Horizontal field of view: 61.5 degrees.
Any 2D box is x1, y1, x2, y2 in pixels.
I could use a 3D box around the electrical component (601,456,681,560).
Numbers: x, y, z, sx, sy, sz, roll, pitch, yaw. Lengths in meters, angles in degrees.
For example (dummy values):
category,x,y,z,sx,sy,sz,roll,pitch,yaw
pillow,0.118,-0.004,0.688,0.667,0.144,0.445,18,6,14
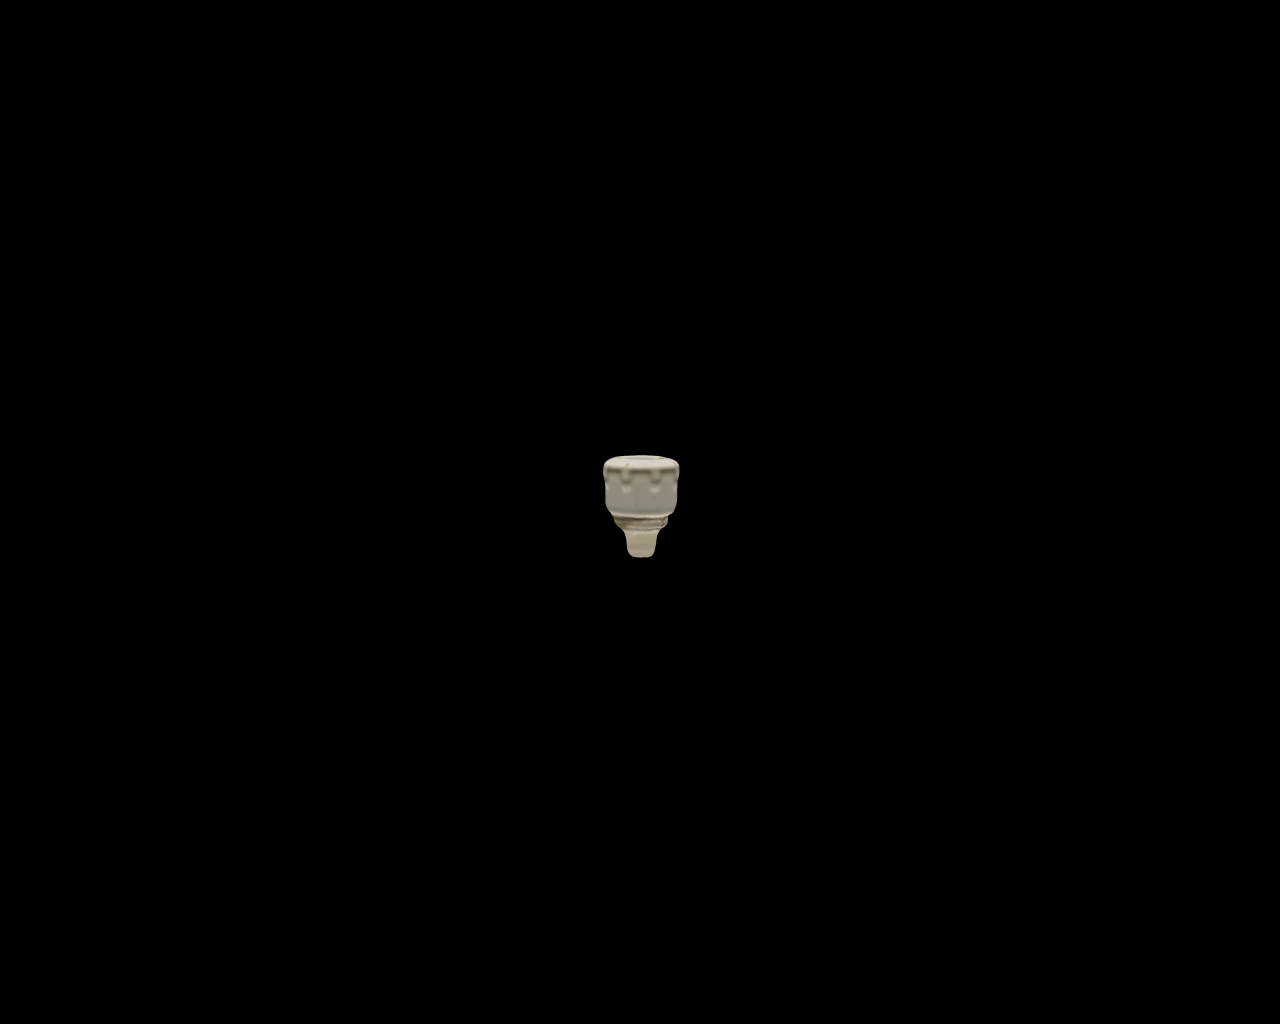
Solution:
category,x,y,z,sx,sy,sz,roll,pitch,yaw
electrical component,0.001,-0.003,0.650,0.048,0.062,0.048,0,7,0
